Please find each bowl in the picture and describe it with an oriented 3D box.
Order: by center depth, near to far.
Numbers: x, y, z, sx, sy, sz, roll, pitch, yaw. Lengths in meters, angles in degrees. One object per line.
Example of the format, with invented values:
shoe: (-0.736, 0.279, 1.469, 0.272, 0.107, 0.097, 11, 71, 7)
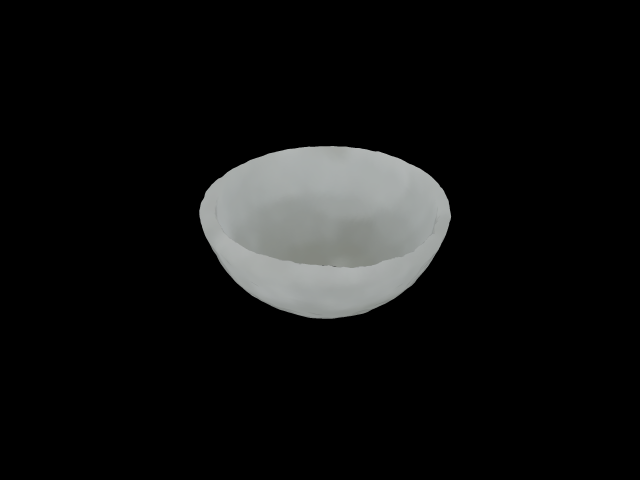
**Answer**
bowl: (0.004, 0.001, 0.400, 0.167, 0.075, 0.167, 0, 35, 0)
